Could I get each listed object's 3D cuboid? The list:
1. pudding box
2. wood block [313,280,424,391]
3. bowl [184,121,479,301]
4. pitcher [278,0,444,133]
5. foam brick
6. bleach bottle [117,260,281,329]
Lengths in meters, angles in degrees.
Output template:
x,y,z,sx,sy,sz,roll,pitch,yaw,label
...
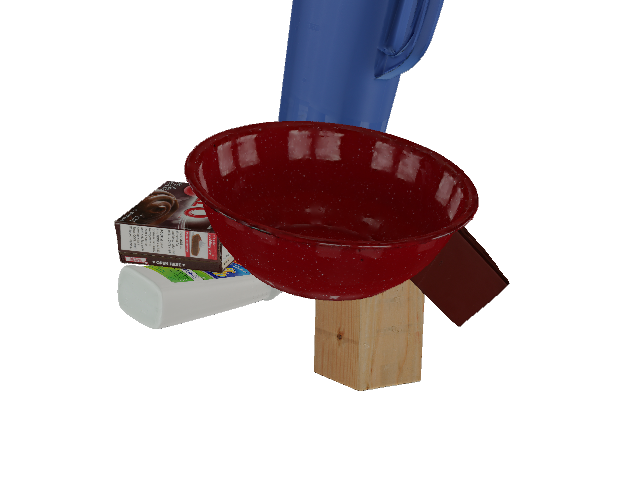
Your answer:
x,y,z,sx,sy,sz,roll,pitch,yaw,label
-0.102,-0.013,0.861,0.090,0.039,0.113,5,23,14,pudding box
0.054,0.049,1.172,0.090,0.206,0.091,-4,11,-35,wood block
0.004,-0.012,0.595,0.162,0.055,0.162,6,27,-3,bowl
0.038,-0.212,1.024,0.145,0.243,0.149,11,18,0,pitcher
0.090,0.014,0.778,0.078,0.051,0.053,43,10,-30,foam brick
-0.140,0.057,1.435,0.250,0.068,0.103,-11,26,-43,bleach bottle
